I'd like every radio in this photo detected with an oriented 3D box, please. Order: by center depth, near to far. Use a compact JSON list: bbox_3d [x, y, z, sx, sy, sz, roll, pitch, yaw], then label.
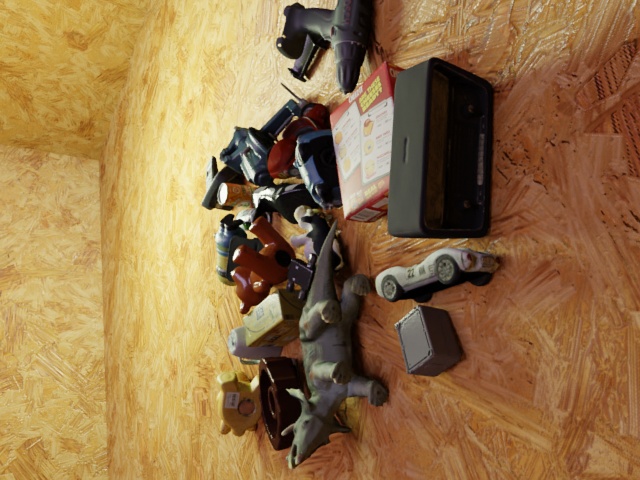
[{"bbox_3d":[0.166,-0.113,0.728,0.073,0.131,0.229,-1,83,57],"label":"radio"}]

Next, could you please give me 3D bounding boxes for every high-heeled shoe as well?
[{"bbox_3d":[-0.064,-0.107,1.179,0.249,0.086,0.145,-18,37,37],"label":"high-heeled shoe"}]

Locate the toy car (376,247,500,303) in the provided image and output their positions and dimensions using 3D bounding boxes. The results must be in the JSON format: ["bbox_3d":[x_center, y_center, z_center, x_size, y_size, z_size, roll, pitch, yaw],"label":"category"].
[{"bbox_3d":[0.160,0.050,0.760,0.202,0.073,0.056,-29,61,52],"label":"toy car"}]

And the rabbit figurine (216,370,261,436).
[{"bbox_3d":[-0.179,0.365,1.236,0.173,0.122,0.162,-156,65,-71],"label":"rabbit figurine"}]

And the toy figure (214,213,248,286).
[{"bbox_3d":[-0.217,0.029,1.315,0.082,0.089,0.179,-127,28,-51],"label":"toy figure"}]

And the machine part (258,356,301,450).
[{"bbox_3d":[-0.079,0.322,1.072,0.179,0.056,0.179,176,90,-71],"label":"machine part"}]

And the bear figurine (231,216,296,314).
[{"bbox_3d":[-0.135,0.060,1.094,0.196,0.132,0.120,-34,23,49],"label":"bear figurine"}]

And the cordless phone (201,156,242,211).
[{"bbox_3d":[-0.278,-0.184,1.495,0.146,0.088,0.184,-52,39,40],"label":"cordless phone"}]

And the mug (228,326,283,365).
[{"bbox_3d":[-0.152,0.232,1.192,0.109,0.107,0.081,-60,38,30],"label":"mug"}]

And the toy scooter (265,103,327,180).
[{"bbox_3d":[-0.028,-0.193,1.086,0.135,0.075,0.184,31,86,48],"label":"toy scooter"}]

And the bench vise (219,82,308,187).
[{"bbox_3d":[-0.118,-0.235,1.222,0.240,0.128,0.224,-46,32,15],"label":"bench vise"}]

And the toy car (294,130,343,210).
[{"bbox_3d":[0.016,-0.121,1.011,0.103,0.109,0.161,113,139,-65],"label":"toy car"}]

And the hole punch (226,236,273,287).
[{"bbox_3d":[-0.144,0.050,1.250,0.116,0.092,0.142,11,91,28],"label":"hole punch"}]

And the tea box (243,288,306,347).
[{"bbox_3d":[-0.079,0.161,1.098,0.169,0.098,0.068,-41,52,45],"label":"tea box"}]

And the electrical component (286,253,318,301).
[{"bbox_3d":[-0.033,0.062,0.996,0.063,0.021,0.094,30,113,36],"label":"electrical component"}]

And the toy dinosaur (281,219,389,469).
[{"bbox_3d":[0.011,0.183,0.945,0.192,0.131,0.405,-31,53,51],"label":"toy dinosaur"}]

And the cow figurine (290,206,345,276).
[{"bbox_3d":[-0.004,-0.004,1.037,0.098,0.068,0.167,-36,58,44],"label":"cow figurine"}]

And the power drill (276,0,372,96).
[{"bbox_3d":[0.008,-0.397,1.049,0.208,0.086,0.232,14,93,47],"label":"power drill"}]

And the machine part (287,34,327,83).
[{"bbox_3d":[-0.023,-0.410,1.170,0.138,0.039,0.084,-55,47,35],"label":"machine part"}]
